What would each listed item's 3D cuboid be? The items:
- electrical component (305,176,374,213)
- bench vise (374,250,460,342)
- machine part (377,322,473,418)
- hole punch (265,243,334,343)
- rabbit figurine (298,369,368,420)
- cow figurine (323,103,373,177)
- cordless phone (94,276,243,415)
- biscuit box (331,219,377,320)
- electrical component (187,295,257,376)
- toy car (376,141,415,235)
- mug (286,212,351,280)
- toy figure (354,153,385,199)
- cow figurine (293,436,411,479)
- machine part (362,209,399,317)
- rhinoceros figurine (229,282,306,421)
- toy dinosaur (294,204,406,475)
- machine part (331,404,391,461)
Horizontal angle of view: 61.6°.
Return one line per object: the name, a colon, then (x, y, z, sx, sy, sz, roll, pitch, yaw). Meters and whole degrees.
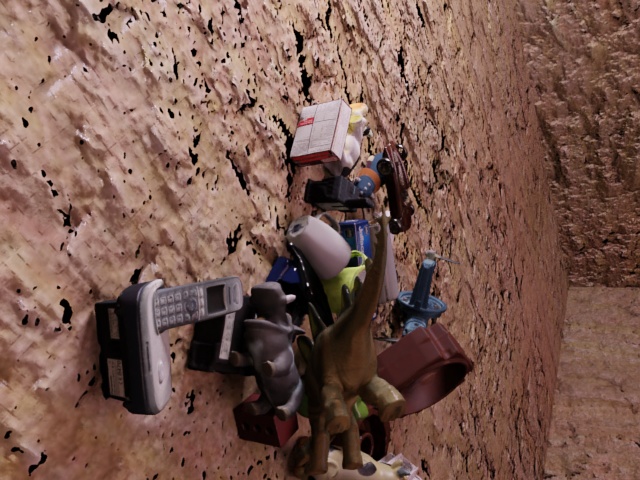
electrical component: (0.040, -0.081, 0.968, 0.074, 0.119, 0.047, 26, 67, -51)
bench vise: (0.225, 0.144, 1.219, 0.223, 0.129, 0.240, -19, 123, -63)
machine part: (0.206, 0.274, 1.110, 0.200, 0.201, 0.087, 46, 11, -51)
hole punch: (-0.040, 0.093, 0.883, 0.142, 0.092, 0.116, 55, 14, -37)
rabbit figurine: (0.028, 0.235, 0.969, 0.170, 0.121, 0.159, 16, 67, -74)
cow figurine: (0.058, -0.193, 1.048, 0.167, 0.068, 0.098, -58, 139, -36)
cordless phone: (-0.165, 0.115, 0.651, 0.184, 0.089, 0.146, -8, 95, -50)
biscuit box: (0.066, 0.062, 1.052, 0.063, 0.059, 0.202, -14, 100, -56)
electrical component: (-0.119, 0.136, 0.770, 0.134, 0.058, 0.115, 27, 68, -53)
toy car: (0.164, -0.107, 1.125, 0.089, 0.053, 0.201, -44, 133, -44)
mug: (-0.002, -0.003, 0.936, 0.107, 0.081, 0.109, 44, 59, -36)
toy figure: (0.112, -0.131, 1.136, 0.154, 0.064, 0.057, -48, 165, -41)
cow figurine: (0.066, 0.393, 0.907, 0.195, 0.127, 0.085, 22, 77, -22)
machine part: (0.116, 0.042, 1.115, 0.079, 0.079, 0.243, -29, 112, -54)
rhinoceros figurine: (-0.061, 0.153, 0.738, 0.112, 0.073, 0.190, -26, 110, -52)
toy dinosaur: (0.030, 0.174, 0.754, 0.105, 0.470, 0.199, 3, 40, -24)
machine part: (0.075, 0.406, 1.052, 0.179, 0.056, 0.179, 2, 87, -56)
